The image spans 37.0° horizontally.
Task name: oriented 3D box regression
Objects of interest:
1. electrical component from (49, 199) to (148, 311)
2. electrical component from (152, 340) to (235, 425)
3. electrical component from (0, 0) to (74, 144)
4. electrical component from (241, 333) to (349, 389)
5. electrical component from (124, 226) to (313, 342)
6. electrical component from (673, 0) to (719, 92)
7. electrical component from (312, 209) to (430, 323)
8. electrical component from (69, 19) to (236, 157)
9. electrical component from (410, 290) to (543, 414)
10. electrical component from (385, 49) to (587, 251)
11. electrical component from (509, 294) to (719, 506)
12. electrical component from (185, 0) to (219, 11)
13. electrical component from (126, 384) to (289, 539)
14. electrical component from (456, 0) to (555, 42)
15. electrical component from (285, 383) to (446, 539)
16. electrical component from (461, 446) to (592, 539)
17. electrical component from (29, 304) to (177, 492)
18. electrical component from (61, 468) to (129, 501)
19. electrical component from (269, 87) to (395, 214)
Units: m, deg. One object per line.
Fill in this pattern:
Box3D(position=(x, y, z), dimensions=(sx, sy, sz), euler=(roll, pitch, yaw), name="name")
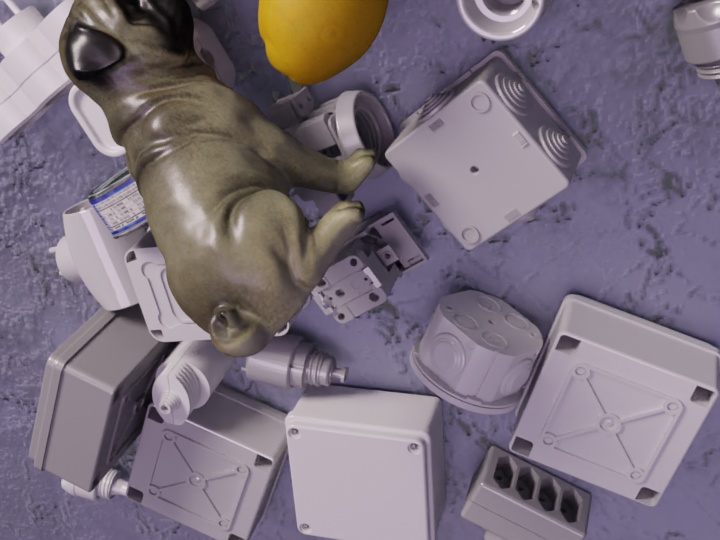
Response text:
Box3D(position=(-0.195, -0.012, 0.790), dimensions=(0.079, 0.044, 0.077), euler=(-9, 111, 29), name="electrical component")
Box3D(position=(-0.127, 0.080, 0.797), dimensions=(0.043, 0.081, 0.043), euler=(8, 120, 14), name="electrical component")
Box3D(position=(-0.220, -0.150, 0.717), dimensions=(0.138, 0.052, 0.073), euler=(-32, 104, 29), name="electrical component")
Box3D(position=(-0.047, 0.068, 0.787), dimensions=(0.078, 0.040, 0.040), euler=(12, 121, 12), name="electrical component")
Box3D(position=(-0.097, 0.002, 0.758), dimensions=(0.113, 0.057, 0.078), euler=(-4, 116, 21), name="electrical component")
Box3D(position=(0.202, -0.124, 0.596), dimensions=(0.043, 0.043, 0.062), euler=(-15, 113, 25), name="electrical component")
Box3D(position=(0.000, 0.000, 0.721), dimensions=(0.081, 0.063, 0.042), euler=(-30, 106, 29), name="electrical component")
Box3D(position=(-0.132, -0.120, 0.700), dimensions=(0.095, 0.059, 0.053), euler=(-21, 109, 27), name="electrical component")
Box3D(position=(0.078, 0.054, 0.716), dimensions=(0.080, 0.080, 0.051), euler=(24, 118, 4), name="electrical component")
Box3D(position=(0.076, -0.071, 0.661), dimensions=(0.100, 0.048, 0.099), euler=(-35, 103, 35), name="electrical component")
Box3D(position=(0.168, 0.086, 0.716), dimensions=(0.109, 0.056, 0.108), euler=(21, 122, 6), name="electrical component")
Box3D(position=(-0.127, -0.186, 0.664), dimensions=(0.057, 0.058, 0.078), euler=(-35, 103, 28), name="electrical component")
Box3D(position=(-0.118, 0.149, 0.846), dimensions=(0.109, 0.056, 0.108), euler=(23, 123, 5), name="electrical component")
Box3D(position=(0.084, -0.161, 0.613), dimensions=(0.055, 0.047, 0.055), euler=(8, 120, 14), name="electrical component")
Box3D(position=(0.006, 0.147, 0.804), dimensions=(0.109, 0.056, 0.108), euler=(5, 119, 16), name="electrical component")
Box3D(position=(0.115, 0.186, 0.795), dimensions=(0.083, 0.047, 0.075), euler=(26, 122, 3), name="electrical component")
Box3D(position=(-0.189, 0.089, 0.805), dimensions=(0.056, 0.108, 0.108), euler=(25, 123, 7), name="electrical component")
Box3D(position=(-0.219, 0.179, 0.910), dimensions=(0.061, 0.035, 0.035), euler=(14, 121, 8), name="electrical component")
Box3D(position=(-0.014, -0.081, 0.685), dimensions=(0.057, 0.058, 0.078), euler=(-17, 111, 29), name="electrical component")
